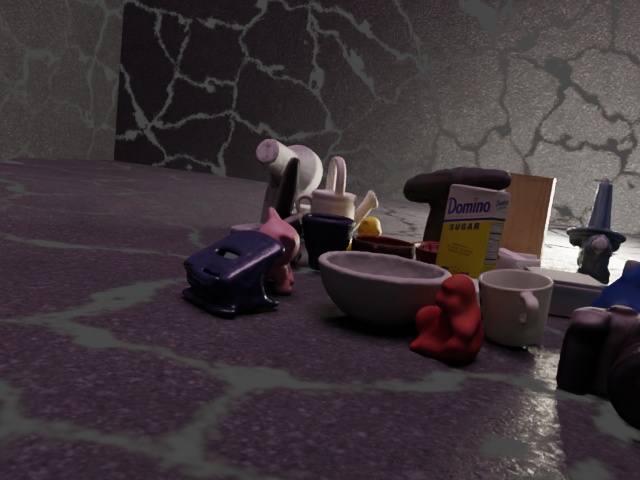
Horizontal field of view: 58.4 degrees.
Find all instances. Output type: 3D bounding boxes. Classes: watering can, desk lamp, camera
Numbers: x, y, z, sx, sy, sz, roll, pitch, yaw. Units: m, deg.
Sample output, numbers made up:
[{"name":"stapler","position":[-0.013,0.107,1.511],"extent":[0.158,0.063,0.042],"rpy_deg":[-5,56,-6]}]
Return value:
[{"name":"watering can","position":[0.037,-0.084,1.249],"extent":[0.173,0.194,0.100],"rpy_deg":[1,11,-34]},{"name":"desk lamp","position":[-0.089,-0.111,1.260],"extent":[0.117,0.213,0.204],"rpy_deg":[11,10,24]},{"name":"camera","position":[0.290,0.110,0.521],"extent":[0.142,0.101,0.137],"rpy_deg":[13,11,34]}]

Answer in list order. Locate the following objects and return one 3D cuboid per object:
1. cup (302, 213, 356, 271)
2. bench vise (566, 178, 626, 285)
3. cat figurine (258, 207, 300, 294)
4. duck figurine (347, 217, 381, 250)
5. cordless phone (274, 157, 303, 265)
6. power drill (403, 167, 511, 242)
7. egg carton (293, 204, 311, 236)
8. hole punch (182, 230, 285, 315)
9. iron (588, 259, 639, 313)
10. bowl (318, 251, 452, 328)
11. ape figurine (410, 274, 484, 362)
[{"name":"cup","position":[0.009,0.004,0.993],"extent":[0.092,0.095,0.117],"rpy_deg":[6,9,-5]},{"name":"bench vise","position":[0.606,-0.021,1.223],"extent":[0.121,0.220,0.207],"rpy_deg":[7,9,3]},{"name":"cat figurine","position":[-0.063,0.012,0.806],"extent":[0.067,0.118,0.127],"rpy_deg":[6,9,-5]},{"name":"duck figurine","position":[0.093,-0.003,1.132],"extent":[0.077,0.086,0.105],"rpy_deg":[12,10,26]},{"name":"cordless phone","position":[-0.069,-0.055,1.012],"extent":[0.094,0.185,0.147],"rpy_deg":[7,9,0]},{"name":"power drill","position":[0.266,-0.048,1.158],"extent":[0.228,0.208,0.076],"rpy_deg":[15,12,42]},{"name":"egg carton","position":[-0.024,-0.046,1.364],"extent":[0.150,0.069,0.107],"rpy_deg":[5,9,-15]},{"name":"hole punch","position":[-0.107,0.036,0.704],"extent":[0.101,0.091,0.108],"rpy_deg":[-1,12,-44]},{"name":"iron","position":[0.451,0.081,0.700],"extent":[0.257,0.141,0.119],"rpy_deg":[15,12,42]},{"name":"bowl","position":[0.076,0.065,0.717],"extent":[0.167,0.075,0.167],"rpy_deg":[7,9,-1]},{"name":"ape figurine","position":[0.142,0.081,0.613],"extent":[0.076,0.092,0.077],"rpy_deg":[5,9,-11]}]
